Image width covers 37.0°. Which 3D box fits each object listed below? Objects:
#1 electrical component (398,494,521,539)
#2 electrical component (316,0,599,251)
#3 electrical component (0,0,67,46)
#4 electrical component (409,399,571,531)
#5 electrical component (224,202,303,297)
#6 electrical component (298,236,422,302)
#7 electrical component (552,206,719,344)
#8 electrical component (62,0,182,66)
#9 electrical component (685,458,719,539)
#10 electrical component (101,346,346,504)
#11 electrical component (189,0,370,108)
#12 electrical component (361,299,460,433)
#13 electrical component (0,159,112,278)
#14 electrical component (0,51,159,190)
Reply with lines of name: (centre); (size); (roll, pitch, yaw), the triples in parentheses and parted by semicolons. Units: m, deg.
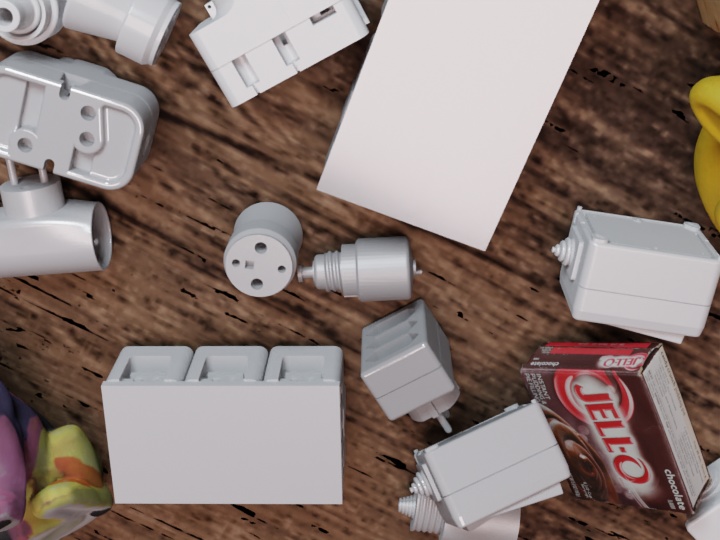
electrical component: (0.067, 0.167, 0.746); (0.081, 0.043, 0.043); (7, 112, -1)
electrical component: (0.058, -0.120, 0.618); (0.105, 0.060, 0.186); (20, 112, -6)
electrical component: (-0.193, -0.149, 0.612); (0.043, 0.062, 0.043); (0, 112, 1)
electrical component: (0.080, 0.132, 0.698); (0.096, 0.061, 0.061); (-23, 82, -8)
electrical component: (-0.060, -0.013, 0.669); (0.045, 0.055, 0.045); (1, 112, 1)
electrical component: (0.000, 0.000, 0.680); (0.078, 0.040, 0.040); (-3, 112, 3)
electrical component: (0.164, 0.003, 0.665); (0.096, 0.061, 0.061); (8, 112, -2)
electrical component: (-0.137, -0.148, 0.621); (0.055, 0.045, 0.045); (25, 111, -9)
electrical component: (0.278, 0.165, 0.736); (0.100, 0.048, 0.099); (-40, 106, 16)
electrical component: (-0.086, 0.100, 0.713); (0.150, 0.061, 0.089); (0, 112, 2)
electrical component: (-0.047, -0.143, 0.617); (0.089, 0.050, 0.055); (-26, 109, 11)
electrical component: (0.039, 0.071, 0.695); (0.047, 0.065, 0.076); (-28, 110, 12)
electrical component: (-0.201, -0.035, 0.669); (0.077, 0.044, 0.079); (-4, 112, 3)
electrical component: (-0.171, -0.091, 0.637); (0.095, 0.059, 0.053); (17, 112, -5)
